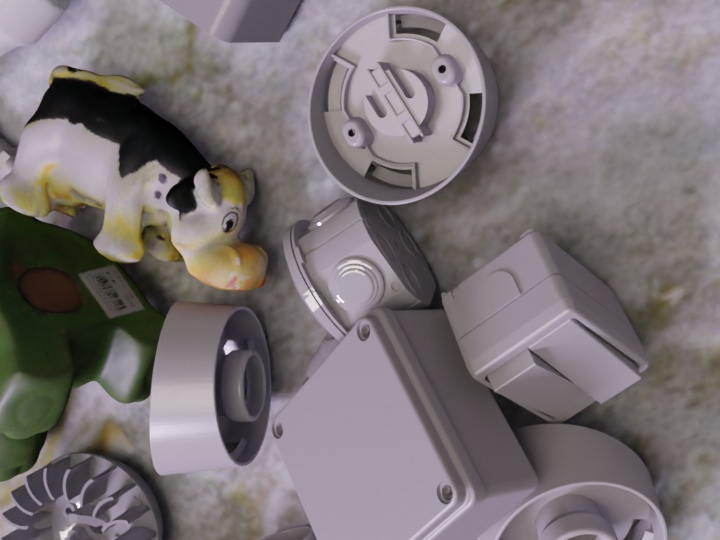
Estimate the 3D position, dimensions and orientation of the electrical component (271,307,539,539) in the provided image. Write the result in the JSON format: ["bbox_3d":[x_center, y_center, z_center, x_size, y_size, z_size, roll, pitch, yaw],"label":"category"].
[{"bbox_3d":[0.018,0.092,0.541,0.108,0.056,0.108,-51,54,36],"label":"electrical component"}]

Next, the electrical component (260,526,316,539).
[{"bbox_3d":[-0.051,0.201,0.645,0.079,0.044,0.077,-18,92,22],"label":"electrical component"}]

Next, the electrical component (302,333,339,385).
[{"bbox_3d":[-0.016,0.063,0.615,0.035,0.035,0.061,39,112,11],"label":"electrical component"}]

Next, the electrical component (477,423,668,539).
[{"bbox_3d":[0.106,0.128,0.557,0.099,0.064,0.099,-2,119,-4],"label":"electrical component"}]

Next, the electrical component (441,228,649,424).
[{"bbox_3d":[0.098,0.036,0.538,0.062,0.096,0.061,-38,46,22],"label":"electrical component"}]

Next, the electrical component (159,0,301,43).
[{"bbox_3d":[-0.086,-0.175,0.578,0.113,0.078,0.057,35,112,12],"label":"electrical component"}]

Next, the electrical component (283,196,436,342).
[{"bbox_3d":[0.000,0.000,0.574,0.051,0.080,0.080,-33,87,18],"label":"electrical component"}]

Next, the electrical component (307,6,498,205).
[{"bbox_3d":[0.023,-0.086,0.559,0.099,0.064,0.099,3,100,20],"label":"electrical component"}]

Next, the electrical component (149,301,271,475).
[{"bbox_3d":[-0.089,0.066,0.611,0.064,0.099,0.099,-2,98,15],"label":"electrical component"}]
